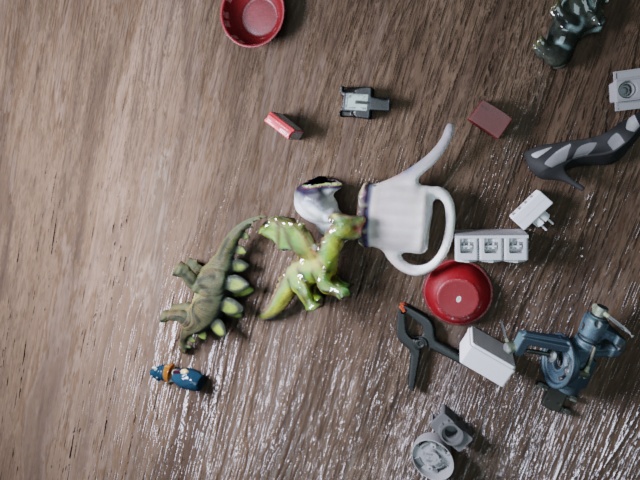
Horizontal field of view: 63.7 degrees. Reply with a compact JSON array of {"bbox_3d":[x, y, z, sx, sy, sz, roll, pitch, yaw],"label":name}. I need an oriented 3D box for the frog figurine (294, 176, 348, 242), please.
[{"bbox_3d":[0.004,-0.061,1.211,0.138,0.124,0.157,11,113,45],"label":"frog figurine"}]

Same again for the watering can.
[{"bbox_3d":[0.193,-0.091,1.160,0.224,0.105,0.345,6,100,14],"label":"watering can"}]

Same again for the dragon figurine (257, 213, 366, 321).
[{"bbox_3d":[-0.054,0.049,1.210,0.406,0.124,0.241,-24,99,31],"label":"dragon figurine"}]
